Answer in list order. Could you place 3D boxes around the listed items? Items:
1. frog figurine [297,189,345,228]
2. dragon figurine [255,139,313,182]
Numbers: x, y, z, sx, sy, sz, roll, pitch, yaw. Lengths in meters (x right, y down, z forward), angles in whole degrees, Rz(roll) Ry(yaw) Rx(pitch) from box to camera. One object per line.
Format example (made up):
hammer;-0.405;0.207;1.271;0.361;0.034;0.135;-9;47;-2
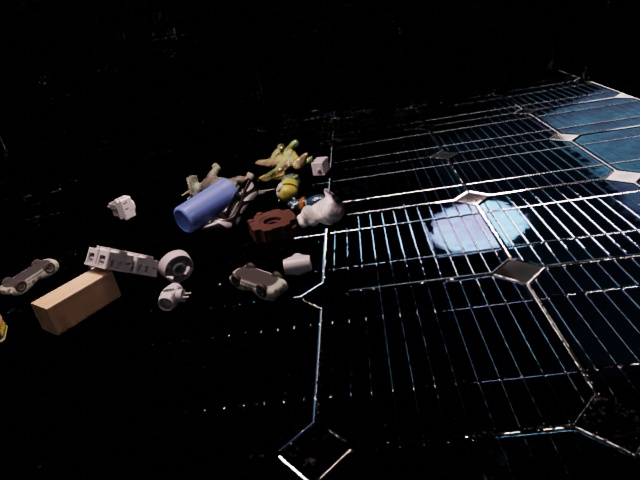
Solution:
frog figurine;0.005;-0.089;1.766;0.121;0.159;0.139;39;4;-38
dragon figurine;-0.189;-0.322;2.223;0.408;0.120;0.247;-10;25;38
